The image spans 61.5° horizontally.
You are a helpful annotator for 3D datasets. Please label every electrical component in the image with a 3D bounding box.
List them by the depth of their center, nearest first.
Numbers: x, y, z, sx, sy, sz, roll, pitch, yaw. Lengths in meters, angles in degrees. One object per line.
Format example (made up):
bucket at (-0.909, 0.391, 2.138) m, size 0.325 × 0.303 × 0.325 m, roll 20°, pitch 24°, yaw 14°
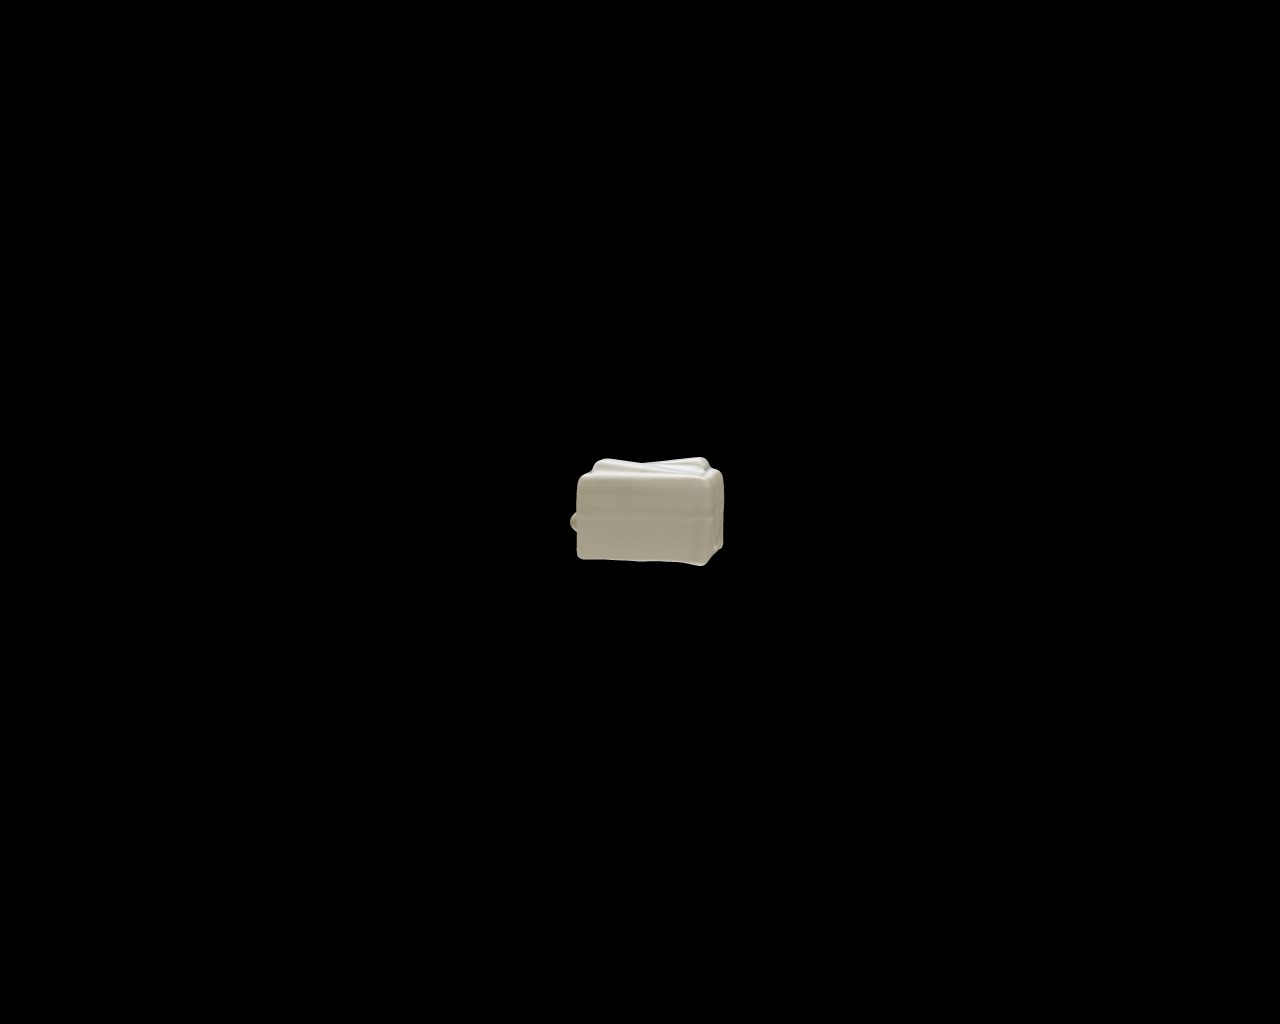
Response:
electrical component at (0.001, -0.003, 0.650) m, size 0.096 × 0.061 × 0.062 m, roll 2°, pitch 8°, yaw 14°
